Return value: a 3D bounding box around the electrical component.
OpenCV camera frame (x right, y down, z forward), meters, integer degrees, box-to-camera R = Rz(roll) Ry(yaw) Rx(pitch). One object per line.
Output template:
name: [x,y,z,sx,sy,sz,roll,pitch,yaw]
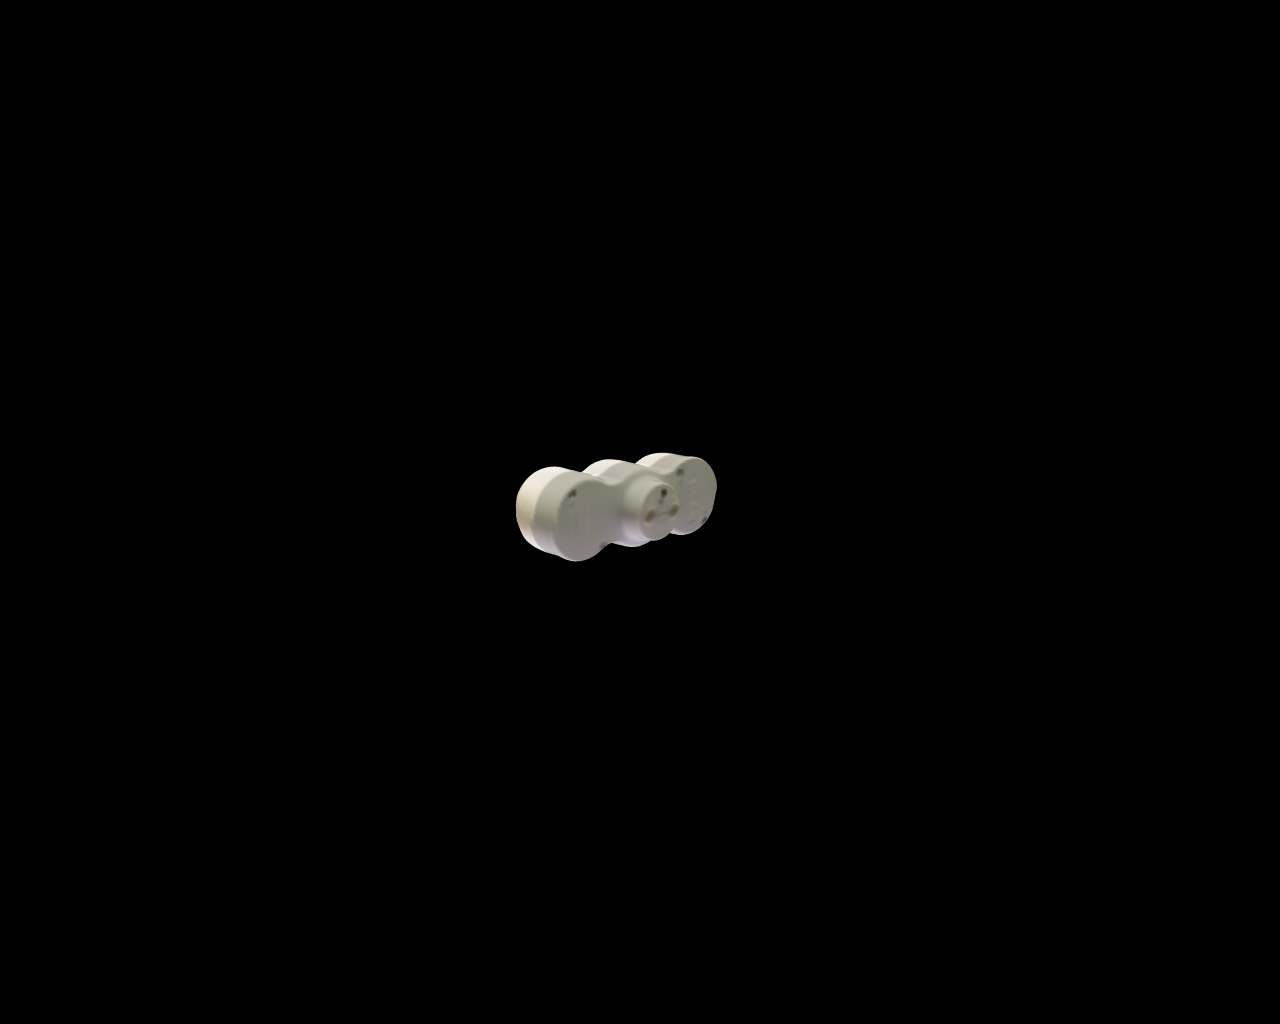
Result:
electrical component: [0.001,-0.003,0.650,0.138,0.052,0.074,-11,17,-42]
